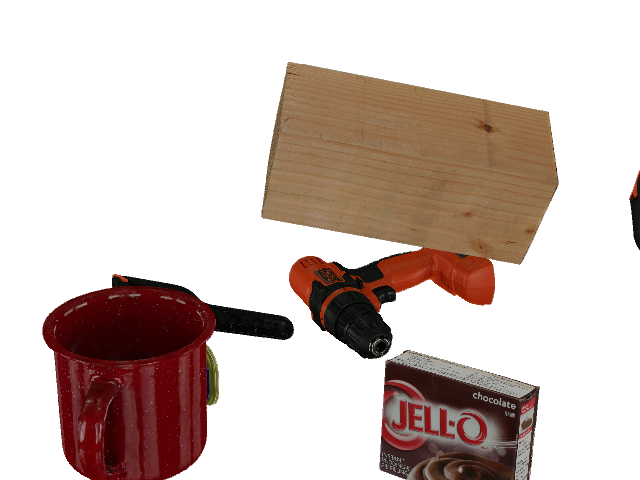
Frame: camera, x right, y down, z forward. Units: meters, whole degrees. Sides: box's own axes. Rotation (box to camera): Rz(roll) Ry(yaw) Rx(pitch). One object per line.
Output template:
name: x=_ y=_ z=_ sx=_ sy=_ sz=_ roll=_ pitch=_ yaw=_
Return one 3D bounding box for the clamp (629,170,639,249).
clamp: x=0.270 y=0.014 z=0.694 sx=0.120 sy=0.039 sz=0.171 roll=-3 pitch=46 yaw=-21

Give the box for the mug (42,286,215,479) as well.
mug: x=-0.106 y=0.086 z=0.583 sx=0.093 sy=0.081 sz=0.117 roll=4 pitch=23 yaw=5

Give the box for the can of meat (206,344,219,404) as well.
can of meat: x=-0.146 y=0.107 z=0.864 sx=0.083 sy=0.057 sz=0.102 roll=-19 pitch=31 yaw=-36

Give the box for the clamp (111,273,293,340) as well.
clamp: x=-0.156 y=0.084 z=1.136 sx=0.210 sy=0.036 sz=0.164 roll=18 pitch=21 yaw=28

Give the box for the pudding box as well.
pudding box: x=0.100 y=0.138 z=0.782 sx=0.114 sy=0.090 sz=0.039 roll=11 pitch=19 yaw=31

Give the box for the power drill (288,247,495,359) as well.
power drill: x=0.080 y=0.051 z=1.090 sx=0.187 sy=0.057 sz=0.185 roll=-12 pitch=28 yaw=-21

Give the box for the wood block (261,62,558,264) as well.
wood block: x=0.065 y=-0.059 z=0.818 sx=0.206 sy=0.090 sz=0.090 roll=10 pitch=-45 yaw=-5
